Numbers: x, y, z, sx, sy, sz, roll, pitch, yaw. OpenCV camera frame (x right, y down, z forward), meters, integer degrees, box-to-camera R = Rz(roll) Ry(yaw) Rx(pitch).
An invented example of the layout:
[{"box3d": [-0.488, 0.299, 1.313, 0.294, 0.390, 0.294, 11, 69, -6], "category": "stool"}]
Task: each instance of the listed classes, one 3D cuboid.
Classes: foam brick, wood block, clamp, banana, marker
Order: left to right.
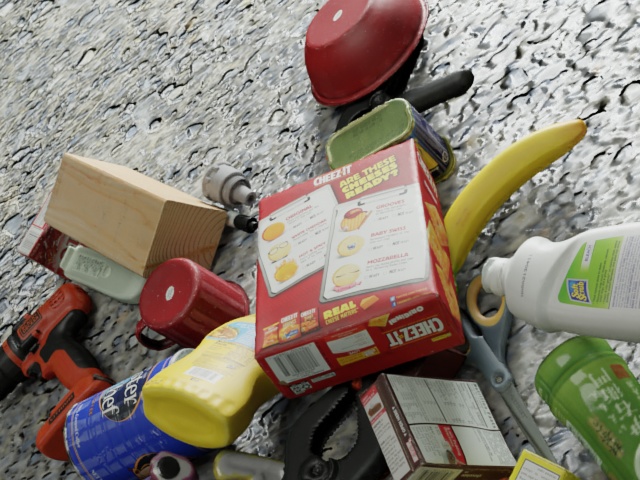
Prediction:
[{"box3d": [-0.212, -0.025, 1.207, 0.206, 0.090, 0.090, 24, 98, 42], "category": "wood block"}, {"box3d": [-0.112, -0.028, 1.194, 0.121, 0.020, 0.020, 18, 77, 42], "category": "marker"}, {"box3d": [-0.006, 0.198, 0.864, 0.165, 0.036, 0.210, -2, 50, 26], "category": "clamp"}, {"box3d": [0.071, -0.145, 1.110, 0.171, 0.039, 0.120, -37, 37, 12], "category": "clamp"}, {"box3d": [0.079, 0.118, 0.932, 0.053, 0.051, 0.078, 35, 101, 46], "category": "foam brick"}, {"box3d": [0.163, -0.038, 0.979, 0.198, 0.037, 0.070, -53, 49, 0], "category": "banana"}]

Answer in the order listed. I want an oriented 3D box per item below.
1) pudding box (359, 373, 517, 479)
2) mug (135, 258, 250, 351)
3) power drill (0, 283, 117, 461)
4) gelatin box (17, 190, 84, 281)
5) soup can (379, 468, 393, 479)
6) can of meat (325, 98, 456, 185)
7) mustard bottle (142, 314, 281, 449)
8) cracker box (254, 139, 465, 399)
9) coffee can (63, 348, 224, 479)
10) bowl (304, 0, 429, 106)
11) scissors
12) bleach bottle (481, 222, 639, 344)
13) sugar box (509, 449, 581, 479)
[{"box3d": [0.097, 0.156, 0.863, 0.039, 0.113, 0.090, -51, 45, 30], "category": "pudding box"}, {"box3d": [-0.143, 0.076, 1.114, 0.117, 0.081, 0.093, -33, 50, 18], "category": "mug"}, {"box3d": [-0.310, 0.160, 1.209, 0.184, 0.057, 0.188, -47, 47, 5], "category": "power drill"}, {"box3d": [-0.314, -0.006, 1.297, 0.030, 0.073, 0.089, 19, 77, 41], "category": "gelatin box"}, {"box3d": [0.079, 0.225, 0.870, 0.102, 0.068, 0.068, 30, 85, 43], "category": "soup can"}, {"box3d": [0.068, -0.082, 1.043, 0.102, 0.083, 0.057, -30, 50, 21], "category": "can of meat"}, {"box3d": [-0.073, 0.117, 0.996, 0.096, 0.058, 0.191, 13, 30, 27], "category": "mustard bottle"}, {"box3d": [0.030, 0.023, 0.943, 0.164, 0.072, 0.213, -21, 37, 15], "category": "cracker box"}, {"box3d": [-0.167, 0.181, 1.057, 0.140, 0.102, 0.103, -27, 52, 22], "category": "coffee can"}, {"box3d": [0.036, -0.223, 1.143, 0.162, 0.055, 0.162, -31, 36, 26], "category": "bowl"}, {"box3d": [0.163, 0.101, 0.910, 0.096, 0.016, 0.202, -53, 46, 7], "category": "scissors"}, {"box3d": [0.236, 0.025, 0.787, 0.251, 0.068, 0.102, 2, 65, 41], "category": "bleach bottle"}, {"box3d": [0.145, 0.252, 0.788, 0.048, 0.093, 0.176, 24, 81, 43], "category": "sugar box"}]
